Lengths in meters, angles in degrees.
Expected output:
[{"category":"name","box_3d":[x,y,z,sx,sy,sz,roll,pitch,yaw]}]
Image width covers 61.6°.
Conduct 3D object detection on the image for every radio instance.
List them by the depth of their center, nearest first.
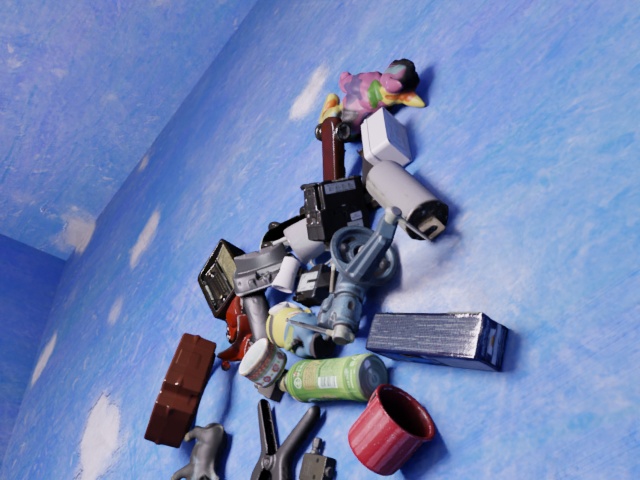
[{"category":"radio","box_3d":[-0.220,0.101,1.303,0.131,0.073,0.230,-56,30,6]}]

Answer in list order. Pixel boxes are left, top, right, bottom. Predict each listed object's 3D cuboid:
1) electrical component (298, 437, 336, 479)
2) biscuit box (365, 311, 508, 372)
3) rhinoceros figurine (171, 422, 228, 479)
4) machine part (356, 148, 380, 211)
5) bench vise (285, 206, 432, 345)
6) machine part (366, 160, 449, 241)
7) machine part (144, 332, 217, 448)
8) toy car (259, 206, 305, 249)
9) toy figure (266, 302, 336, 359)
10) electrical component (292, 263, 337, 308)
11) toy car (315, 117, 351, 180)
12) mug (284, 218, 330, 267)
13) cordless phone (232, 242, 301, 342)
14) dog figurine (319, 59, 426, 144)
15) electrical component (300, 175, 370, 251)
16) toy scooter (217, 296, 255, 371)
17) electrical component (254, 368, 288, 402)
[{"category":"electrical component","box_3d":[-0.003,0.352,0.826,0.063,0.021,0.094,-19,49,48]},{"category":"biscuit box","box_3d":[0.153,0.136,0.742,0.203,0.059,0.063,-8,59,52]},{"category":"rhinoceros figurine","box_3d":[-0.221,0.448,1.024,0.112,0.073,0.190,-19,47,34]},{"category":"machine part","box_3d":[0.095,-0.118,1.057,0.084,0.039,0.139,-34,50,50]},{"category":"bench vise","box_3d":[0.066,0.045,0.860,0.224,0.129,0.240,-60,-1,-44]},{"category":"machine part","box_3d":[0.144,-0.071,0.910,0.079,0.079,0.243,-53,32,13]},{"category":"machine part","box_3d":[-0.292,0.318,1.145,0.201,0.087,0.201,-82,16,-55]},{"category":"toy car","box_3d":[-0.065,-0.016,1.196,0.202,0.056,0.073,-22,41,44]},{"category":"toy figure","box_3d":[-0.040,0.169,0.979,0.180,0.082,0.089,21,85,56]},{"category":"electrical component","box_3d":[0.003,0.084,1.017,0.119,0.047,0.075,-19,50,48]},{"category":"toy car","box_3d":[0.031,-0.154,1.118,0.089,0.053,0.202,11,107,53]},{"category":"mug","box_3d":[-0.002,-0.003,1.067,0.107,0.080,0.110,-34,67,5]},{"category":"cordless phone","box_3d":[-0.097,0.110,1.101,0.147,0.088,0.184,-18,60,-5]},{"category":"dog figurine","box_3d":[0.112,-0.282,1.112,0.219,0.108,0.191,23,84,56]},{"category":"electrical component","box_3d":[0.030,-0.048,1.003,0.058,0.115,0.134,-1,99,58]},{"category":"toy scooter","box_3d":[-0.172,0.204,1.150,0.135,0.075,0.184,-44,39,27]},{"category":"electrical component","box_3d":[-0.093,0.257,1.014,0.102,0.045,0.078,14,75,59]}]
